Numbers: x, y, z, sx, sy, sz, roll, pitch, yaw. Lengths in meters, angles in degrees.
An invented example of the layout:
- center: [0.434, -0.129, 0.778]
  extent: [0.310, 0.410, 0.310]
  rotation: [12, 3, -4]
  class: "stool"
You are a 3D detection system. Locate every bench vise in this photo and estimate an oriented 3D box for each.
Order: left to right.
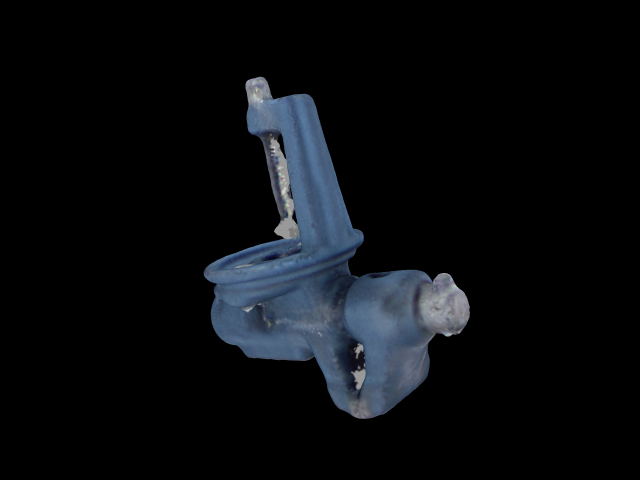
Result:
- center: [0.008, -0.002, 0.411]
  extent: [0.207, 0.220, 0.122]
  rotation: [6, 19, 19]
  class: "bench vise"
